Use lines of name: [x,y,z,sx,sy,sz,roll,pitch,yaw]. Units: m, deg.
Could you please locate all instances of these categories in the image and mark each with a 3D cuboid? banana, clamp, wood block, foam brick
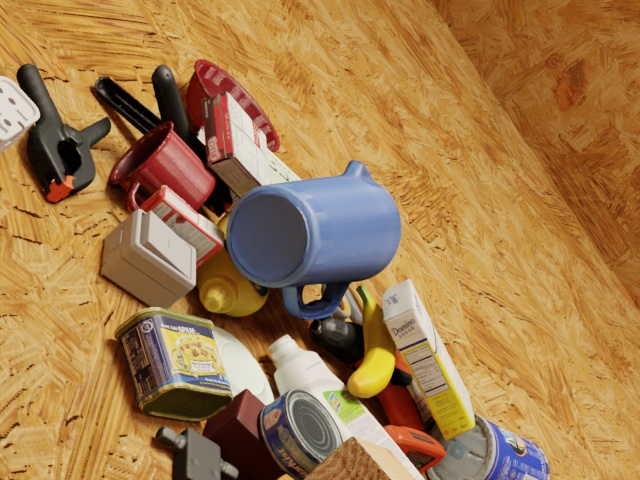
banana: [0.059,0.131,1.241,0.069,0.037,0.197,38,26,-18]
clamp: [-0.163,-0.114,1.226,0.036,0.165,0.210,-46,109,-24]
clamp: [-0.259,-0.100,1.109,0.120,0.039,0.171,24,39,-40]
wood block: [0.045,0.251,0.992,0.091,0.090,0.206,46,-1,18]
foam brick: [-0.067,0.192,1.017,0.078,0.053,0.051,46,23,-17]

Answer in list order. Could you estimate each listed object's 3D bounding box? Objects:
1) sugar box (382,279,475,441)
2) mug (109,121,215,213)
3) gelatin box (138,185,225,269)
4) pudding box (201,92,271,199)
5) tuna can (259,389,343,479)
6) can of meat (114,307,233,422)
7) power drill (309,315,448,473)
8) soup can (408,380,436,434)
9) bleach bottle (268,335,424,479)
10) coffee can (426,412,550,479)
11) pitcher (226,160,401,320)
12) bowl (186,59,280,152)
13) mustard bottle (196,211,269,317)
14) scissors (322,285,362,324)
sugar box: [0.129,0.143,1.283,0.176,0.048,0.093,60,12,-16]
mug: [-0.172,-0.061,1.162,0.081,0.093,0.117,47,39,-24]
gelatin box: [-0.156,-0.005,1.116,0.089,0.073,0.030,40,24,-25]
pudding box: [-0.095,-0.103,1.224,0.113,0.039,0.090,45,33,-57]
tuna can: [-0.016,0.184,1.007,0.086,0.034,0.086,43,24,-24]
can of meat: [-0.134,0.118,0.994,0.101,0.058,0.084,22,38,-51]
power drill: [0.072,0.184,1.293,0.184,0.057,0.188,27,34,-40]
soup can: [0.152,0.205,1.404,0.068,0.069,0.102,31,29,-41]
bleach bottle: [0.030,0.211,1.164,0.251,0.068,0.102,54,22,11]
coffee can: [0.212,0.284,1.351,0.140,0.103,0.103,31,30,-42]
pitcher: [-0.008,0.001,1.200,0.149,0.145,0.242,60,21,9]
bowl: [-0.127,-0.164,1.431,0.162,0.055,0.162,44,17,-18]
mustard bottle: [-0.095,0.033,1.198,0.096,0.058,0.191,55,21,-11]
scissors: [0.004,0.035,1.445,0.202,0.016,0.096,56,22,12]
